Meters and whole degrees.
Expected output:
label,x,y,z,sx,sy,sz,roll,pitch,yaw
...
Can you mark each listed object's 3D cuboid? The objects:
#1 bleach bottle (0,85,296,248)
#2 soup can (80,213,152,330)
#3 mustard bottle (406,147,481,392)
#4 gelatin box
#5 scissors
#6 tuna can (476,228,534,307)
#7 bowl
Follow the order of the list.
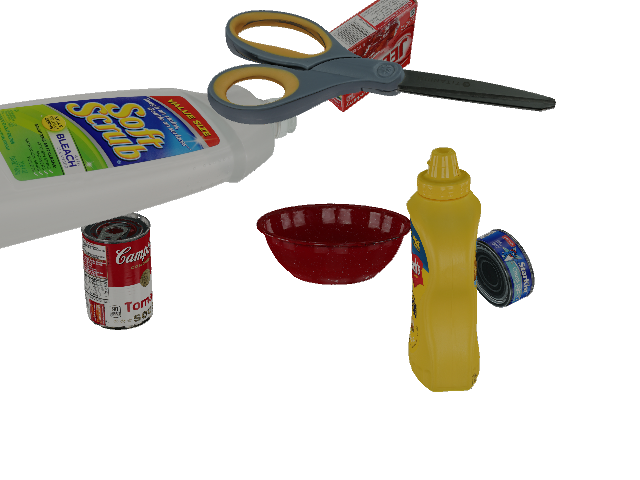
label,x,y,z,sx,sy,sz,roll,pitch,yaw
bleach bottle,-0.135,-0.070,0.768,0.250,0.103,0.068,-17,-29,-28
soup can,-0.204,0.030,1.076,0.068,0.102,0.068,2,26,-1
mustard bottle,0.099,0.018,0.853,0.058,0.192,0.096,-2,25,1
gelatin box,0.043,-0.163,0.916,0.089,0.030,0.073,-38,-26,-25
scissors,0.021,-0.083,0.609,0.202,0.096,0.016,25,-31,23
tuna can,0.203,0.032,1.217,0.033,0.086,0.086,-25,9,-21
bowl,0.014,0.006,1.110,0.162,0.055,0.162,0,16,0
